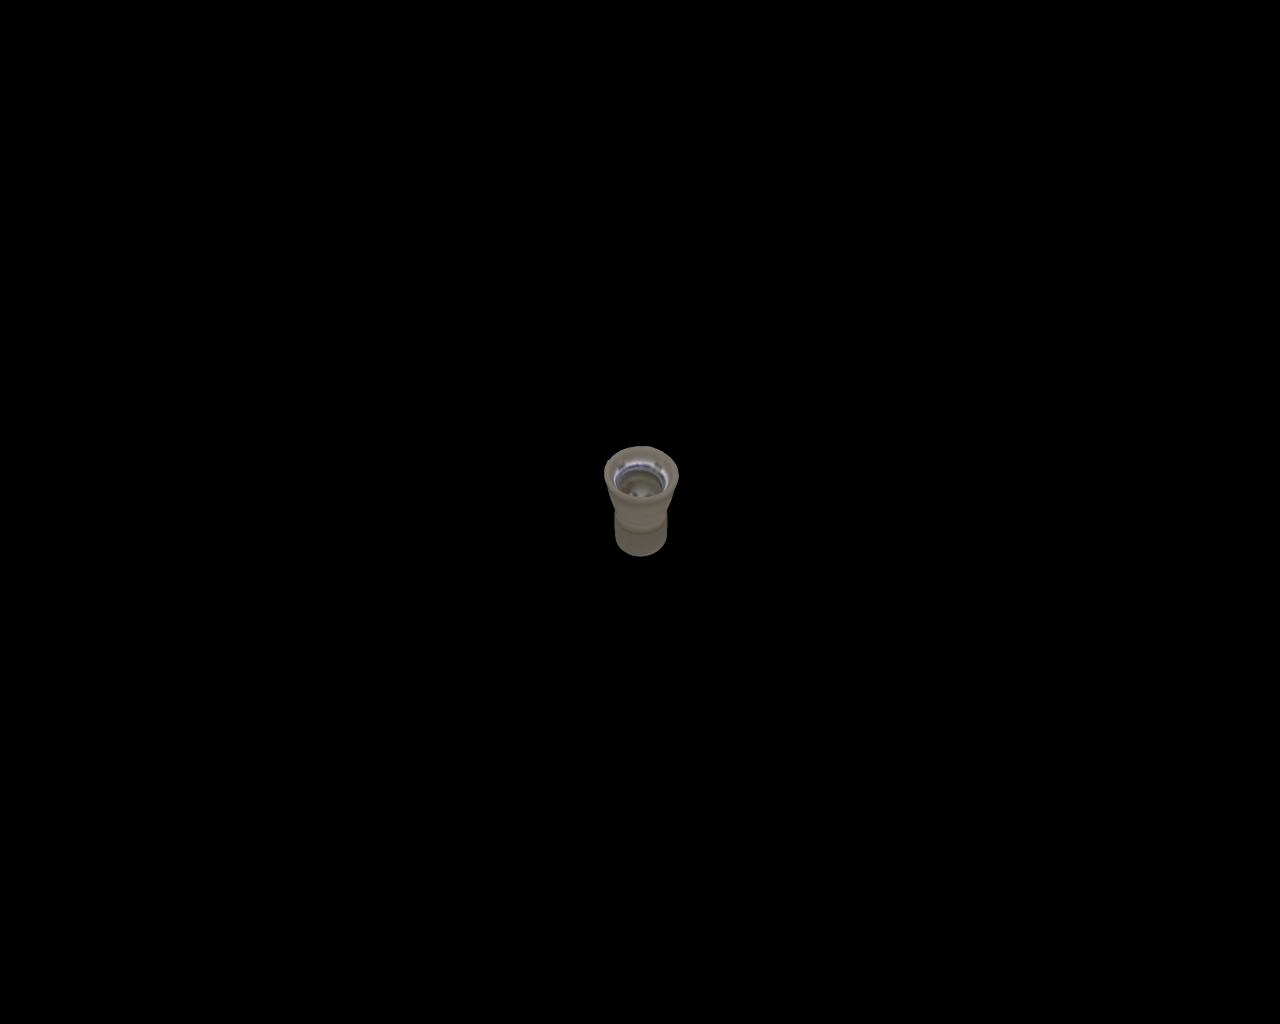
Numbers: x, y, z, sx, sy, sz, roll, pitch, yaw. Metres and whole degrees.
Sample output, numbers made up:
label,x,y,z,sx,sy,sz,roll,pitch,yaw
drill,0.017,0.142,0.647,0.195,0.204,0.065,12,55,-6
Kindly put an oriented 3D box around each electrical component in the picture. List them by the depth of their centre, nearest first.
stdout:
label,x,y,z,sx,sy,sz,roll,pitch,yaw
electrical component,0.001,-0.003,0.650,0.044,0.044,0.065,0,-41,0
